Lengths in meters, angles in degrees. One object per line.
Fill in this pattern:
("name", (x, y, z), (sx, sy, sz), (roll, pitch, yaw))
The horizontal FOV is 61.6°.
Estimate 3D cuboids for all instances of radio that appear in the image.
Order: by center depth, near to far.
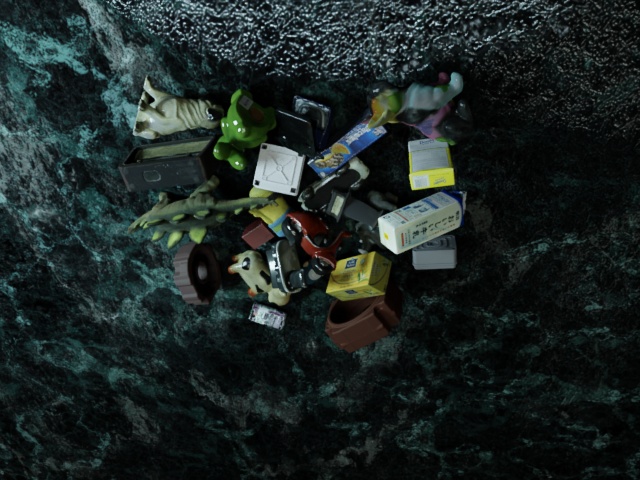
("radio", (-0.367, -0.188, 1.321), (0.230, 0.131, 0.073), (-6, 123, 13))

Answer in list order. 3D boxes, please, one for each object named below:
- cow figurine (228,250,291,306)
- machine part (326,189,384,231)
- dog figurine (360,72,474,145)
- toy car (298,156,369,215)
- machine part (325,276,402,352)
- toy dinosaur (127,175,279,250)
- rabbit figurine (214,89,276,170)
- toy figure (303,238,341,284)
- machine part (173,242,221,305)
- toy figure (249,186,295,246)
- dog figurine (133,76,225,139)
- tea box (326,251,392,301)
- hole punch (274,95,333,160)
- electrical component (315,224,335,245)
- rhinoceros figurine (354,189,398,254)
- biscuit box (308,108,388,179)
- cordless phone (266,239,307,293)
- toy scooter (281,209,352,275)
("cow figurine", (-0.151, 0.107, 1.514), (0.127, 0.085, 0.194), (-25, 115, 29))
("machine part", (0.086, -0.070, 1.319), (0.139, 0.039, 0.084), (22, 120, 9))
("dog figurine", (0.201, -0.269, 1.162), (0.219, 0.109, 0.191), (-22, 115, 1))
("toy car", (0.033, -0.133, 1.343), (0.202, 0.056, 0.073), (-34, 119, 28))
("machine part", (0.118, 0.190, 1.451), (0.201, 0.201, 0.087), (-30, 112, 25))
("toy dinosaur", (-0.305, -0.067, 1.352), (0.472, 0.199, 0.104), (-15, 123, 19))
("rabbit figurine", (-0.187, -0.236, 1.268), (0.121, 0.159, 0.170), (26, 139, -20))
("toy figure", (0.004, 0.060, 1.474), (0.064, 0.058, 0.154), (7, 133, -44))
("machine part", (-0.338, 0.090, 1.479), (0.056, 0.179, 0.179), (-8, 121, 16))
("toy figure", (-0.109, -0.072, 1.390), (0.089, 0.082, 0.180), (-44, 101, 10))
("dog figurine", (-0.338, -0.285, 1.285), (0.190, 0.121, 0.172), (15, 160, -21))
("tea box", (0.101, 0.098, 1.413), (0.068, 0.098, 0.170), (29, 150, -29))
("hole punch", (-0.034, -0.262, 1.239), (0.142, 0.092, 0.115), (24, 143, 22))
("electrical component", (-0.002, -0.006, 1.416), (0.045, 0.078, 0.102), (24, 113, -14))
("rhinoceros figurine", (0.144, -0.036, 1.377), (0.112, 0.073, 0.190), (7, 124, 2))
("biscuit box", (0.065, -0.229, 1.269), (0.203, 0.063, 0.059), (-34, 114, 27))
("cordless phone", (-0.075, 0.065, 1.393), (0.089, 0.184, 0.146), (-10, 87, -16))
("toy scooter", (0.000, -0.012, 1.336), (0.184, 0.135, 0.075), (51, 159, 8))
